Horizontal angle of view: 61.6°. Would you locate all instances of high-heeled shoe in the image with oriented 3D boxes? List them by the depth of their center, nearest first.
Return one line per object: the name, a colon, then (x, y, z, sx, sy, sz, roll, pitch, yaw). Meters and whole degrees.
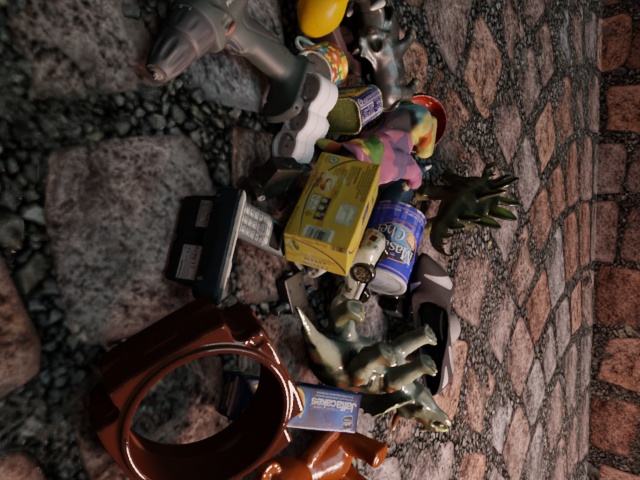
high-heeled shoe: (0.194, 0.156, 0.970, 0.145, 0.086, 0.248, -57, 133, -44)

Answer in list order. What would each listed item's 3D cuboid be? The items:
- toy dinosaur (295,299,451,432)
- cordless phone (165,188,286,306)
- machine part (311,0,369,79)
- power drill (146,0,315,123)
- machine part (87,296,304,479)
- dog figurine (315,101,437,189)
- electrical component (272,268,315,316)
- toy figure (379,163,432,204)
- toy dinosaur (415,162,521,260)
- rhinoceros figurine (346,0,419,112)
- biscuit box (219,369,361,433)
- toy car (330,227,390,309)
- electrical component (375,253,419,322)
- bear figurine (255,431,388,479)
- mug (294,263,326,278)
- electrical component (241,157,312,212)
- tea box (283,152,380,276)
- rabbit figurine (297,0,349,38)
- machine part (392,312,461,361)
toy dinosaur: (0.064, 0.203, 0.881, 0.404, 0.192, 0.131, 28, 33, -30)
cordless phone: (-0.101, 0.021, 0.712, 0.184, 0.089, 0.146, 28, 69, -57)
machine part: (0.050, -0.361, 0.898, 0.179, 0.056, 0.179, -6, 97, -51)
power drill: (-0.106, -0.243, 0.701, 0.207, 0.086, 0.232, 35, 62, -38)
machine part: (-0.133, 0.183, 0.606, 0.201, 0.087, 0.201, -31, 121, -14)
dog figurine: (0.090, -0.162, 0.911, 0.219, 0.109, 0.191, 7, 102, -47)
electrical component: (-0.043, 0.078, 0.828, 0.094, 0.021, 0.063, -31, 115, -45)
toy figure: (0.167, -0.108, 1.048, 0.057, 0.064, 0.154, 55, 52, -23)
toy dinosaur: (0.298, -0.072, 1.107, 0.471, 0.199, 0.105, -41, 119, -44)
rhinoceros figurine: (0.097, -0.305, 0.870, 0.112, 0.073, 0.190, -34, 122, -32)
biscuit box: (-0.038, 0.232, 0.766, 0.202, 0.059, 0.062, 18, 77, -32)
toy car: (0.060, 0.066, 0.875, 0.073, 0.056, 0.201, -51, 166, -43)
electrical component: (0.165, 0.090, 1.060, 0.114, 0.058, 0.134, 37, 63, -43)
bear figurine: (-0.006, 0.356, 0.805, 0.196, 0.132, 0.120, -12, 122, -57)
mug: (-0.002, -0.003, 0.834, 0.109, 0.081, 0.107, 45, 52, -12)
electrical component: (-0.061, -0.078, 0.766, 0.102, 0.078, 0.045, -3, 58, -56)
tea box: (0.020, -0.042, 0.780, 0.068, 0.098, 0.170, 91, 20, -51)
rabbit figurine: (-0.001, -0.381, 0.764, 0.122, 0.163, 0.173, -50, 135, -52)
machine part: (0.225, 0.197, 1.122, 0.243, 0.079, 0.079, -7, 97, -50)
